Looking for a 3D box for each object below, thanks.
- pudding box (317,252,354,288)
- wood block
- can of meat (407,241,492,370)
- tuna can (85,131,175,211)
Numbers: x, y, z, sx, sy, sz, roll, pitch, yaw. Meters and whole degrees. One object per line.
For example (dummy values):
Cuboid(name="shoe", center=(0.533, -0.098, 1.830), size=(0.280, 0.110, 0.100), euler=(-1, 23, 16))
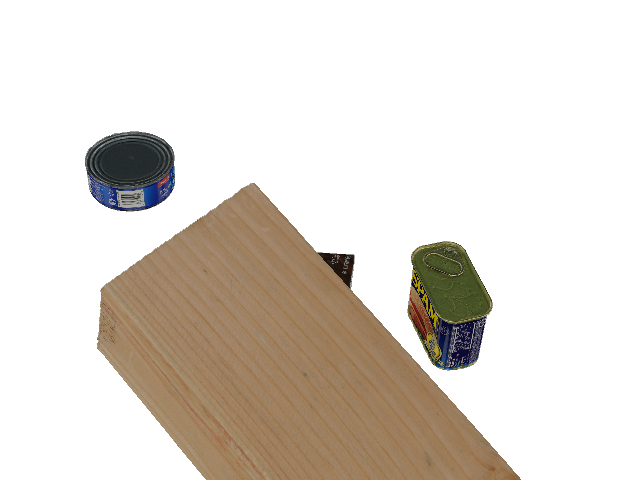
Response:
Cuboid(name="pudding box", center=(-0.025, 0.047, 0.762), size=(0.090, 0.039, 0.113), euler=(5, 26, 5))
Cuboid(name="wood block", center=(-0.004, 0.088, 0.495), size=(0.090, 0.206, 0.090), euler=(-37, -12, -25))
Cuboid(name="can of meat", center=(0.125, 0.067, 1.062), size=(0.057, 0.102, 0.084), euler=(-12, -42, -12))
Cuboid(name="tuna can", center=(-0.184, -0.067, 1.039), size=(0.086, 0.034, 0.086), euler=(1, 43, -2))
